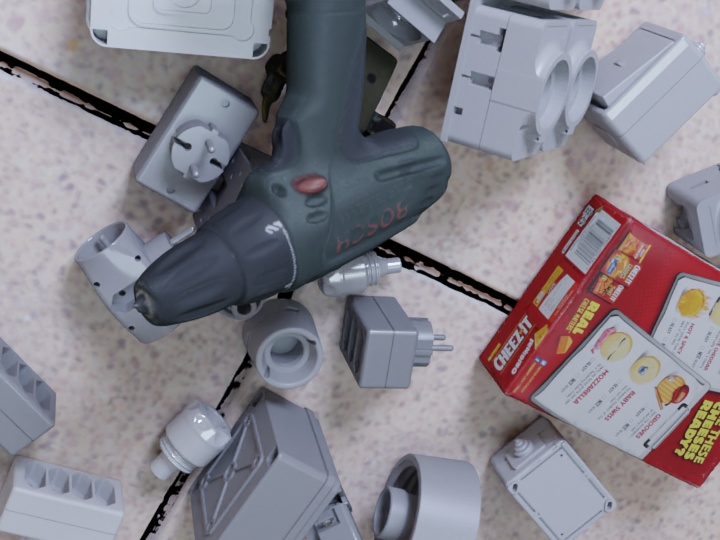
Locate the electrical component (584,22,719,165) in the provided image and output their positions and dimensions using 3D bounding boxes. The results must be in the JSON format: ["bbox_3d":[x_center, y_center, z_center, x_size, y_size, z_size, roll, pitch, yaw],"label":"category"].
[{"bbox_3d":[0.208,-0.136,0.775,0.096,0.061,0.061,-45,116,6],"label":"electrical component"}]

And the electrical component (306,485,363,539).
[{"bbox_3d":[-0.024,0.199,0.843,0.042,0.063,0.081,-25,157,-4],"label":"electrical component"}]

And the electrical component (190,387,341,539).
[{"bbox_3d":[-0.074,0.161,0.798,0.056,0.108,0.108,31,101,-21],"label":"electrical component"}]

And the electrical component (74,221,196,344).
[{"bbox_3d":[-0.143,-0.001,0.748,0.079,0.043,0.077,-33,116,0],"label":"electrical component"}]

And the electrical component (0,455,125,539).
[{"bbox_3d":[-0.229,0.190,0.801,0.083,0.047,0.075,20,105,-22],"label":"electrical component"}]

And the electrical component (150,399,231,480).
[{"bbox_3d":[-0.130,0.131,0.806,0.062,0.043,0.043,-43,116,6],"label":"electrical component"}]

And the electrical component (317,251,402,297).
[{"bbox_3d":[0.000,0.000,0.791,0.061,0.035,0.035,-7,114,-14],"label":"electrical component"}]

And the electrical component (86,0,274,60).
[{"bbox_3d":[-0.112,-0.178,0.675,0.113,0.057,0.078,2,111,-16],"label":"electrical component"}]

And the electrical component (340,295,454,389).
[{"bbox_3d":[0.031,0.054,0.804,0.077,0.065,0.047,3,111,-16],"label":"electrical component"}]

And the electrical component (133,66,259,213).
[{"bbox_3d":[-0.107,-0.081,0.706,0.047,0.075,0.083,30,102,-24],"label":"electrical component"}]

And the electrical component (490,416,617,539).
[{"bbox_3d":[0.154,0.169,0.892,0.062,0.061,0.096,-39,108,3],"label":"electrical component"}]

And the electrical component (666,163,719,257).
[{"bbox_3d":[0.296,-0.052,0.837,0.089,0.055,0.050,-22,116,-5],"label":"electrical component"}]

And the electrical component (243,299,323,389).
[{"bbox_3d":[-0.056,0.055,0.792,0.055,0.047,0.055,-5,113,-13],"label":"electrical component"}]

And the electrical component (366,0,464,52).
[{"bbox_3d":[0.037,-0.184,0.707,0.042,0.081,0.063,36,76,-25],"label":"electrical component"}]

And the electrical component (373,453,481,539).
[{"bbox_3d":[0.045,0.197,0.847,0.060,0.108,0.108,16,107,-14],"label":"electrical component"}]

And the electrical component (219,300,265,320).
[{"bbox_3d":[-0.086,0.014,0.759,0.043,0.062,0.043,-5,114,-12],"label":"electrical component"}]

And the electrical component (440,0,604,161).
[{"bbox_3d":[0.122,-0.172,0.706,0.060,0.105,0.186,21,112,25],"label":"electrical component"}]

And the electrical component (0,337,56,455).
[{"bbox_3d":[-0.265,0.098,0.754,0.077,0.047,0.065,-36,116,2],"label":"electrical component"}]
